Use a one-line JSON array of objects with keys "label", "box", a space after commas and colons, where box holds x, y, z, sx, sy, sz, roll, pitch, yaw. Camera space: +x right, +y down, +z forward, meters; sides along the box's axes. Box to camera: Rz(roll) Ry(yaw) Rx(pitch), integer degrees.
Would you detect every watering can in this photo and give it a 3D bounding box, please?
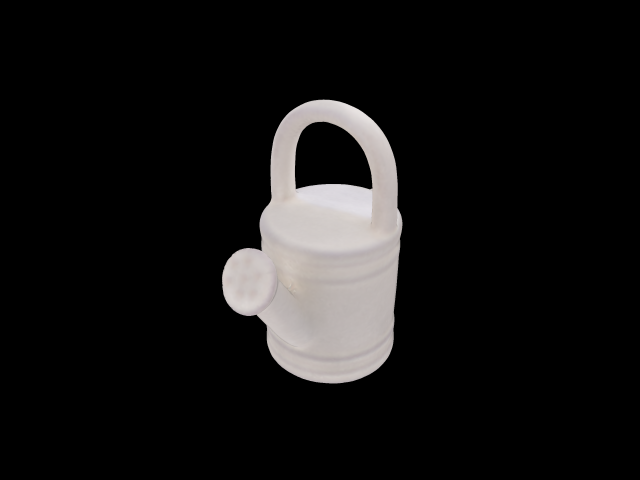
[{"label": "watering can", "box": [0.006, 0.002, 0.399, 0.100, 0.194, 0.173, 7, 33, 11]}]
